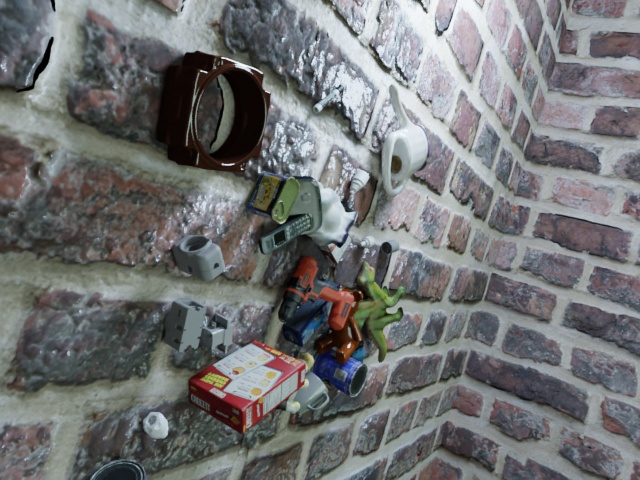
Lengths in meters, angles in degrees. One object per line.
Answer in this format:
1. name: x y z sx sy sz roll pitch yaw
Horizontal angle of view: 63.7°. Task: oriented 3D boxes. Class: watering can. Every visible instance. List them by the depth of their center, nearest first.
1. watering can: 0.256 -0.305 1.566 0.227 0.104 0.341 -29 127 -49

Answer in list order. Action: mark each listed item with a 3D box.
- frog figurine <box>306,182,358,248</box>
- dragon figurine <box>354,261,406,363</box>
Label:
1. frog figurine: 0.004 -0.067 1.323 0.158 0.122 0.139 41 75 -17
2. dragon figurine: 0.158 0.263 1.715 0.244 0.123 0.405 -8 110 -37
